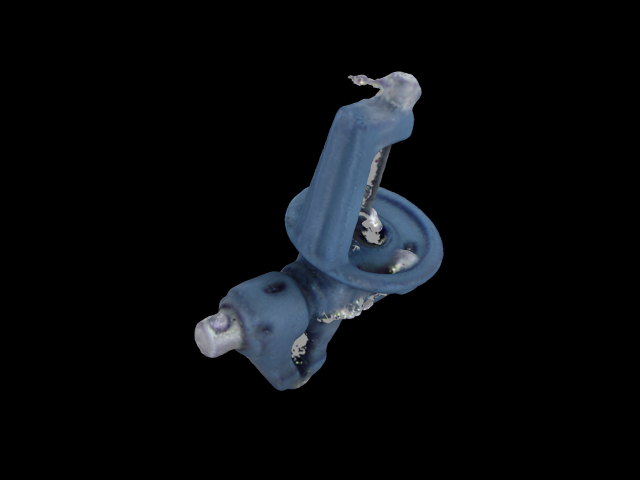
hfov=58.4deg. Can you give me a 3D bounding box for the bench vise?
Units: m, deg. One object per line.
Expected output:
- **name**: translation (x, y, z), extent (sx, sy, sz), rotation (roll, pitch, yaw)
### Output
- **bench vise**: translation (0.014, 0.007, 0.396), extent (0.121, 0.220, 0.208), rotation (26, 56, 20)
